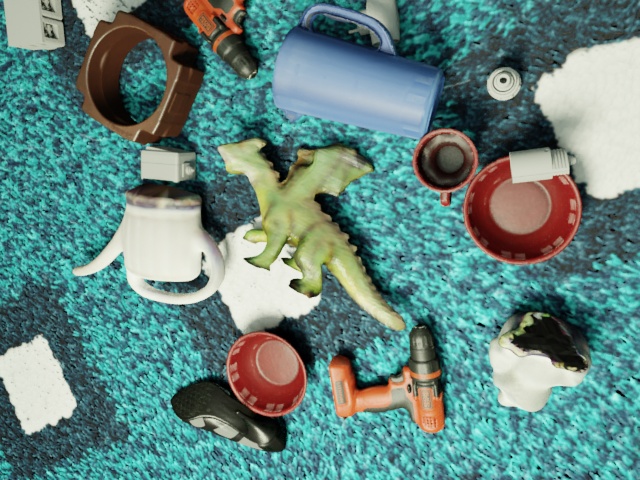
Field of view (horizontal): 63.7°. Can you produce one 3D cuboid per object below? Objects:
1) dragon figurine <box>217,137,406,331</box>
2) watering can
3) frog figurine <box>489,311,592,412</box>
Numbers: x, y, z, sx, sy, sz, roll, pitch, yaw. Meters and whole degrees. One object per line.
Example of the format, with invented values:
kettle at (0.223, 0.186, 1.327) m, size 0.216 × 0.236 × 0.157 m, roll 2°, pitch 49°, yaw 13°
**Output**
dragon figurine at (0.003, -0.043, 0.857) m, size 0.411 × 0.123 × 0.241 m, roll 27°, pitch 99°, yaw 7°
watering can at (-0.334, 0.003, 0.976) m, size 0.348 × 0.105 × 0.222 m, roll 8°, pitch 100°, yaw 18°
frog figurine at (0.328, 0.189, 0.782) m, size 0.137 × 0.126 × 0.155 m, roll 2°, pitch 136°, yaw 11°
